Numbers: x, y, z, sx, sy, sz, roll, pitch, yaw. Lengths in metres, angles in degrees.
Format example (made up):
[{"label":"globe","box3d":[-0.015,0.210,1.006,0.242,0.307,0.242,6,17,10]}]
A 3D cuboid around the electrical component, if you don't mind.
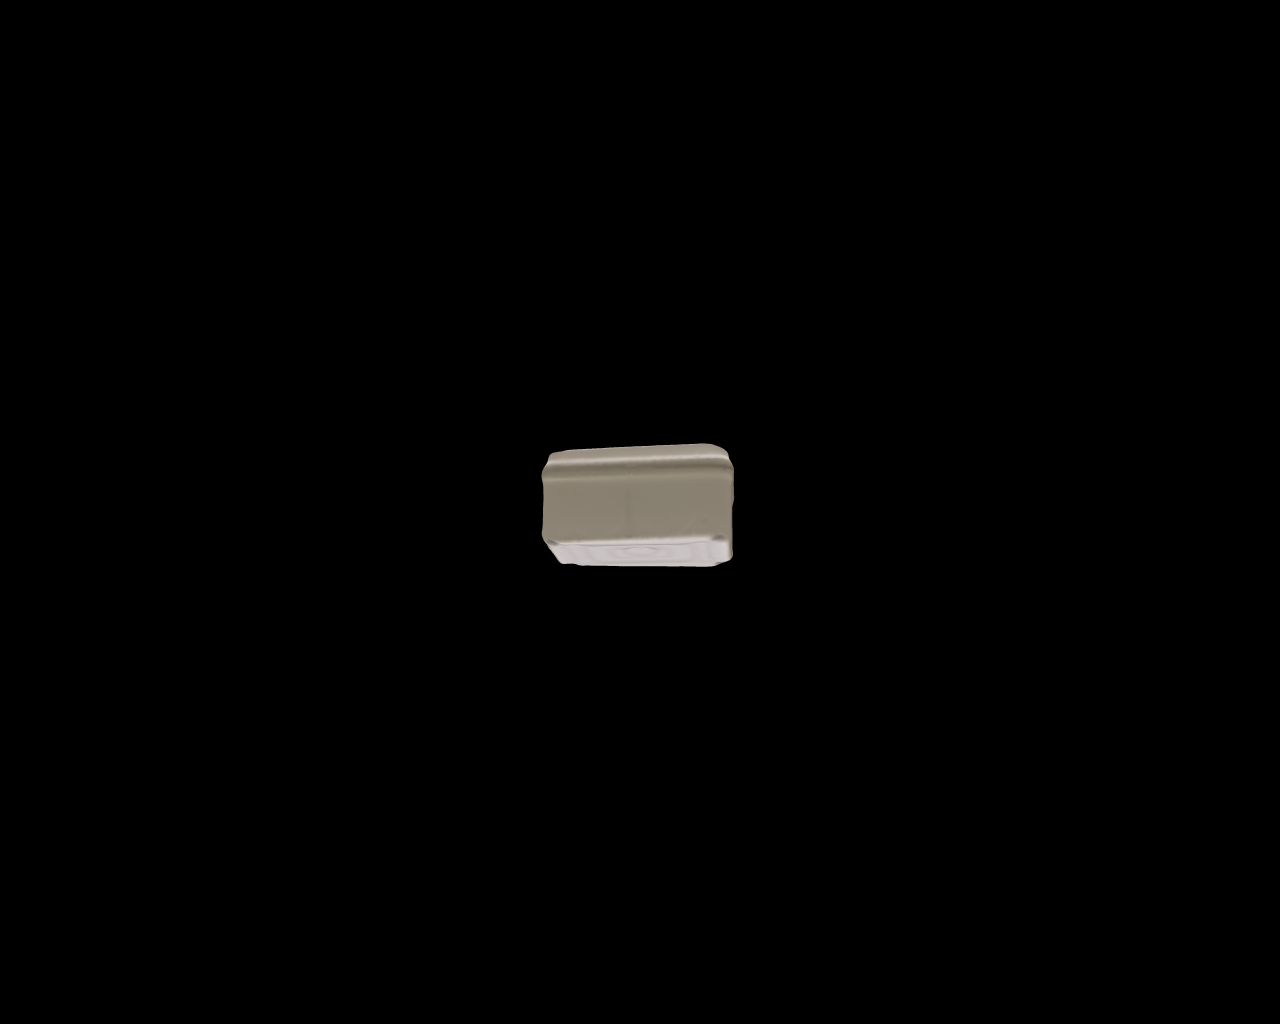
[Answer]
[{"label":"electrical component","box3d":[0.001,-0.003,0.650,0.113,0.057,0.078,-1,-15,5]}]
